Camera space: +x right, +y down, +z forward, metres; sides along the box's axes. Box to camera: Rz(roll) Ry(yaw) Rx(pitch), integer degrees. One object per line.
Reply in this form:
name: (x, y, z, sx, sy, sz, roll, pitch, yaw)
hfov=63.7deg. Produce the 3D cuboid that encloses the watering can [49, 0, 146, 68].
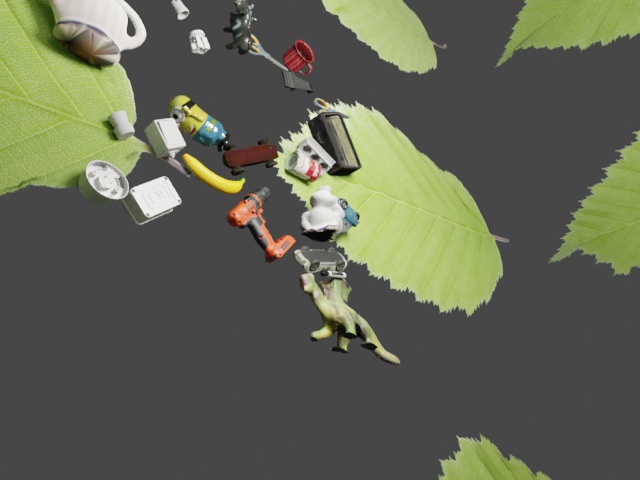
watering can: (-0.578, -0.548, 1.220, 0.103, 0.229, 0.345, -27, -35, 37)

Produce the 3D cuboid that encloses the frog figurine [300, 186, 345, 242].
frog figurine: (0.005, -0.079, 1.574, 0.136, 0.163, 0.121, -19, -35, 23)

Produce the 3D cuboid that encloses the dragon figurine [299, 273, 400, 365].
dragon figurine: (0.083, 0.211, 1.517, 0.120, 0.249, 0.406, -34, -48, 31)
